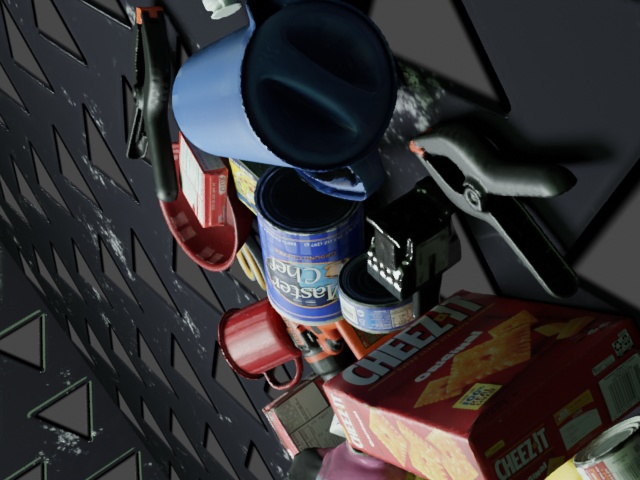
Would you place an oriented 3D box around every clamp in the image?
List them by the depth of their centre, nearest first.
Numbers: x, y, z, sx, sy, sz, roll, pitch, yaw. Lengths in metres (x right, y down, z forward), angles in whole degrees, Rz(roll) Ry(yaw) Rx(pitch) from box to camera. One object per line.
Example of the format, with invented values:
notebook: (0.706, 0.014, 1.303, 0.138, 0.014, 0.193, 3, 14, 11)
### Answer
clamp: (0.128, -0.043, 0.774, 0.172, 0.039, 0.120, 44, 153, 31)
clamp: (-0.197, -0.162, 1.221, 0.165, 0.036, 0.210, -147, 54, -61)

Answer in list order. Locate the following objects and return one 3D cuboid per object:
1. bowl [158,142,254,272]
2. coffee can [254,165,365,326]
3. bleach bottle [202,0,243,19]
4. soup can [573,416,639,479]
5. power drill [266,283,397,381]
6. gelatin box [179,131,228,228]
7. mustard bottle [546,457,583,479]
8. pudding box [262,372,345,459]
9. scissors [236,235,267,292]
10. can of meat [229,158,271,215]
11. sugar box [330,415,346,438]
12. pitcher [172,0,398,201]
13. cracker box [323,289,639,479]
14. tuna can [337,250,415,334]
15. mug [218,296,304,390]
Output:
bowl: (-0.127, -0.046, 1.262, 0.162, 0.055, 0.162, 31, 133, 39)
coffee can: (-0.007, 0.001, 1.033, 0.103, 0.102, 0.140, 43, 154, 33)
bleach bottle: (-0.121, -0.302, 0.861, 0.251, 0.068, 0.103, 67, 160, 2)
soup can: (0.246, 0.192, 0.801, 0.102, 0.068, 0.069, 56, 158, 5)
power drill: (0.024, 0.109, 1.176, 0.184, 0.057, 0.188, 57, 158, -9)
gelatin box: (-0.126, -0.068, 1.152, 0.089, 0.030, 0.073, -125, 31, -45)
mustard bottle: (0.168, 0.170, 0.919, 0.192, 0.058, 0.096, 33, 151, 31)
pudding box: (0.000, 0.211, 1.288, 0.090, 0.113, 0.039, 60, 156, -5)
scissors: (-0.111, -0.026, 1.335, 0.202, 0.016, 0.096, 63, 163, 1)
can of meat: (-0.051, -0.065, 1.101, 0.102, 0.057, 0.084, 43, 156, 34)
sugar box: (0.079, 0.190, 1.136, 0.093, 0.048, 0.176, 23, 161, -8)
pitcher: (-0.039, -0.117, 0.920, 0.243, 0.144, 0.149, -170, 87, -66)
cracker box: (0.123, 0.112, 0.825, 0.214, 0.164, 0.072, 8, 125, 62)
tuna can: (0.059, 0.044, 0.975, 0.086, 0.086, 0.034, 36, 148, 43)
mug: (-0.057, 0.123, 1.287, 0.082, 0.093, 0.117, -27, 82, 33)
